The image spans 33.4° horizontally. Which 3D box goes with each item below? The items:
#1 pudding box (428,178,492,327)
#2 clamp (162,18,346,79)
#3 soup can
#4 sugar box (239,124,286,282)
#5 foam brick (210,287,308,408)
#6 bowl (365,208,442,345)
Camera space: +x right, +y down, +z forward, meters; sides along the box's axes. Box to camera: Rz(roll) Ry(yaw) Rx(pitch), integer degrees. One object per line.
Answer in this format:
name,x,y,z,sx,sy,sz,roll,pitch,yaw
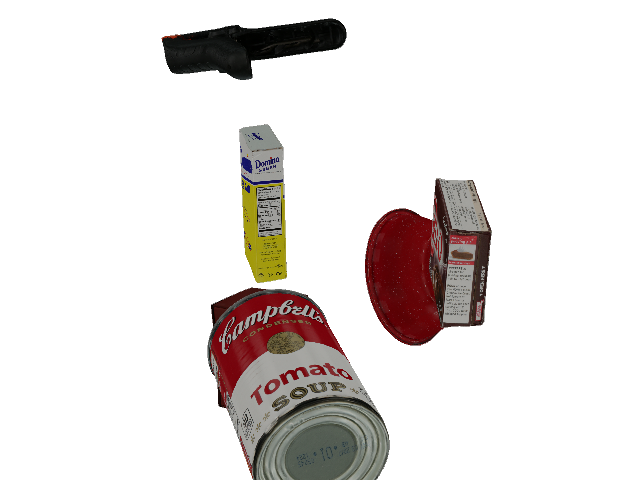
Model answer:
pudding box,0.116,0.009,0.902,0.039,0.090,0.113,0,25,-2
clamp,-0.064,-0.161,0.885,0.120,0.039,0.172,-16,21,-34
soup can,-0.014,0.078,0.533,0.068,0.068,0.102,0,27,-19
sugar box,-0.072,-0.046,1.326,0.048,0.176,0.093,-9,25,-11
foam brick,-0.040,0.078,0.759,0.051,0.078,0.052,5,17,30
bowl,0.123,0.039,1.228,0.055,0.162,0.161,-11,-7,41
